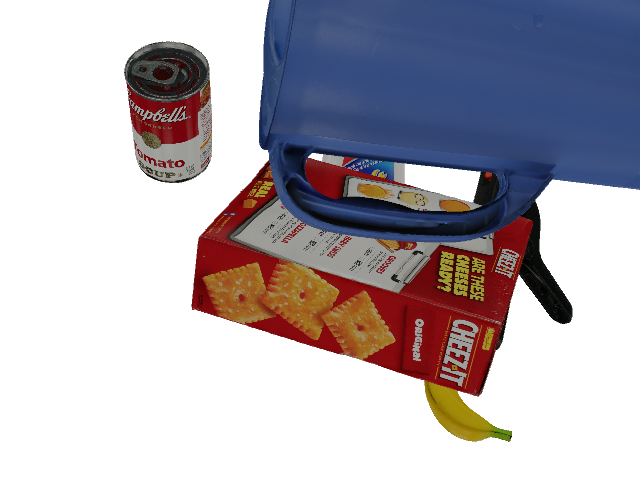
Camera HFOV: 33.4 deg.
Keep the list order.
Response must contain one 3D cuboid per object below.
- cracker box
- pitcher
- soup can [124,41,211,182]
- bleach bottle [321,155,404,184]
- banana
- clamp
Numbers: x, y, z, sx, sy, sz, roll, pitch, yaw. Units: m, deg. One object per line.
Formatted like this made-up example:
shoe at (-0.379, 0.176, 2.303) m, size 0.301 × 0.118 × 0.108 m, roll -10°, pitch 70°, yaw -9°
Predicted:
cracker box at (0.035, 0.018, 0.787) m, size 0.214 × 0.072 × 0.164 m, roll 17°, pitch 30°, yaw 11°
pitcher at (0.088, -0.087, 0.591) m, size 0.242 × 0.149 × 0.145 m, roll 9°, pitch 35°, yaw -8°
soup can at (-0.125, -0.106, 0.891) m, size 0.068 × 0.068 × 0.102 m, roll 0°, pitch -38°, yaw -4°
bleach bottle at (0.038, -0.071, 1.133) m, size 0.102 × 0.251 × 0.068 m, roll -3°, pitch 24°, yaw -4°
banana at (0.160, 0.189, 1.276) m, size 0.069 × 0.037 × 0.198 m, roll 10°, pitch 21°, yaw -18°
clamp at (0.171, 0.017, 0.985) m, size 0.120 × 0.171 × 0.039 m, roll -26°, pitch 9°, yaw -42°
